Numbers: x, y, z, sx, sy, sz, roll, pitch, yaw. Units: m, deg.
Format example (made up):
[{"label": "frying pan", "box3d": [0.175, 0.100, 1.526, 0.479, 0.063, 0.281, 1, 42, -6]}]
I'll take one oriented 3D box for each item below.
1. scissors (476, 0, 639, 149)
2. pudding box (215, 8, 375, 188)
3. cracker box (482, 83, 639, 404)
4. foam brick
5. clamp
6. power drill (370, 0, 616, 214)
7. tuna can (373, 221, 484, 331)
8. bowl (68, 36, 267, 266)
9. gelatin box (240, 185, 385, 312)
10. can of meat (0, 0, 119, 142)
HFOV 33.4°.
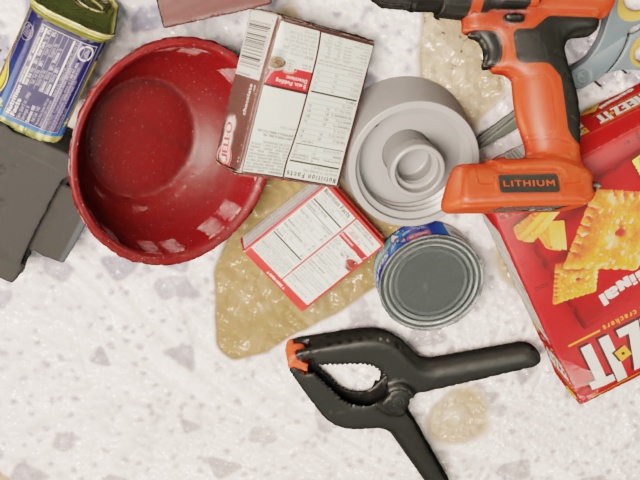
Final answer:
[{"label": "scissors", "box3d": [0.198, -0.145, 0.804, 0.202, 0.016, 0.096, -20, 115, 1]}, {"label": "pudding box", "box3d": [-0.017, -0.098, 0.753, 0.089, 0.039, 0.113, 7, 104, -39]}, {"label": "cracker box", "box3d": [0.233, 0.006, 0.848, 0.164, 0.072, 0.213, -27, 116, 4]}, {"label": "foam brick", "box3d": [-0.076, -0.182, 0.725, 0.078, 0.053, 0.051, -13, 116, -3]}, {"label": "clamp", "box3d": [0.072, 0.120, 0.898, 0.209, 0.036, 0.165, 28, 108, -19]}, {"label": "power drill", "box3d": [0.120, -0.113, 0.744, 0.184, 0.057, 0.187, 0, 86, -8]}, {"label": "tuna can", "box3d": [0.086, 0.028, 0.858, 0.086, 0.034, 0.086, -3, 115, -7]}, {"label": "bowl", "box3d": [-0.113, -0.066, 0.752, 0.161, 0.055, 0.162, -15, 116, -34]}, {"label": "gelatin box", "box3d": [-0.005, 0.001, 0.834, 0.089, 0.030, 0.073, -39, 113, 10]}, {"label": "can of meat", "box3d": [-0.178, -0.123, 0.712, 0.057, 0.102, 0.084, 23, 112, -19]}]
